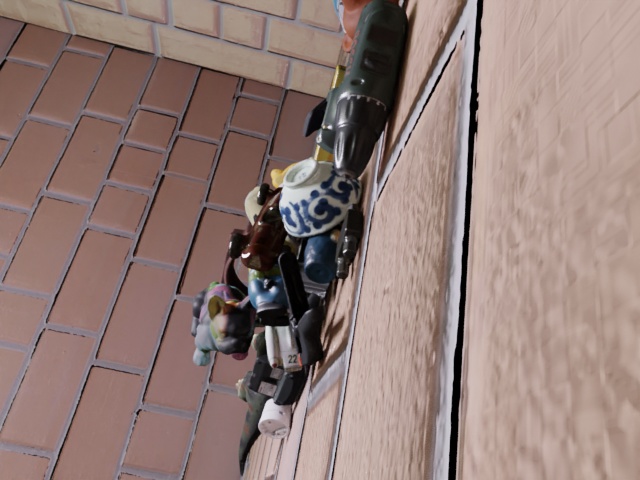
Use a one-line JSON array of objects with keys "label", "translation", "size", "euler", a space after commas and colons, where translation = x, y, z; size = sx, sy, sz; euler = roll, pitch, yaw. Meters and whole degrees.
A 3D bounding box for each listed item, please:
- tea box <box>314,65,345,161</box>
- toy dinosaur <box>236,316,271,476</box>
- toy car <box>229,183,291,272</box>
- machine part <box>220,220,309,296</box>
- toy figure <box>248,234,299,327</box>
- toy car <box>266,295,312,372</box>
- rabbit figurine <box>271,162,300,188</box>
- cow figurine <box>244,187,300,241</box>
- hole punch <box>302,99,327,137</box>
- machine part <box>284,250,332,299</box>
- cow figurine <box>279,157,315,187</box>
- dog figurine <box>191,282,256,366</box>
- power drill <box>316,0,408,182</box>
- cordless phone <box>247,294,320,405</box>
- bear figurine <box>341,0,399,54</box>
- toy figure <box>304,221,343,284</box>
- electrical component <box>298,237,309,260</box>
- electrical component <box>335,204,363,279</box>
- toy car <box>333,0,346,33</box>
[{"label": "tea box", "translation": [0.040, -0.196, 0.894], "size": [0.098, 0.068, 0.169], "euler": [-87, 12, -66]}, {"label": "toy dinosaur", "translation": [-0.097, 0.258, 1.055], "size": [0.192, 0.131, 0.405], "euler": [114, 162, -71]}, {"label": "toy car", "translation": [-0.072, -0.029, 0.836], "size": [0.202, 0.089, 0.053], "euler": [-70, -9, -47]}, {"label": "machine part", "translation": [-0.112, 0.068, 1.180], "size": [0.087, 0.201, 0.201], "euler": [-92, 16, -67]}, {"label": "toy figure", "translation": [-0.077, 0.049, 0.844], "size": [0.180, 0.089, 0.082], "euler": [-89, 18, -44]}, {"label": "toy car", "translation": [-0.052, 0.126, 0.859], "size": [0.202, 0.073, 0.056], "euler": [-102, 12, -53]}, {"label": "rabbit figurine", "translation": [-0.031, -0.101, 1.172], "size": [0.173, 0.163, 0.121], "euler": [1, -90, -76]}, {"label": "cow figurine", "translation": [-0.088, -0.018, 1.039], "size": [0.127, 0.085, 0.195], "euler": [76, 170, -68]}, {"label": "hole punch", "translation": [0.036, -0.249, 1.130], "size": [0.116, 0.092, 0.142], "euler": [-47, -7, -14]}, {"label": "machine part", "translation": [0.000, 0.020, 0.790], "size": [0.139, 0.084, 0.039], "euler": [-66, -34, -27]}, {"label": "cow figurine", "translation": [-0.018, -0.106, 1.029], "size": [0.167, 0.068, 0.098], "euler": [-35, -9, -49]}, {"label": "dog figurine", "translation": [-0.164, 0.127, 0.949], "size": [0.219, 0.108, 0.191], "euler": [117, 149, -52]}, {"label": "power drill", "translation": [0.043, -0.168, 0.690], "size": [0.207, 0.086, 0.232], "euler": [106, 179, -83]}, {"label": "cordless phone", "translation": [-0.048, 0.182, 0.948], "size": [0.146, 0.089, 0.184], "euler": [110, -177, -47]}, {"label": "bear figurine", "translation": [0.063, -0.364, 0.725], "size": [0.120, 0.132, 0.195], "euler": [22, 93, 52]}, {"label": "toy figure", "translation": [0.013, -0.009, 0.742], "size": [0.057, 0.064, 0.154], "euler": [54, -146, -33]}, {"label": "electrical component", "translation": [-0.002, -0.003, 0.923], "size": [0.115, 0.058, 0.134], "euler": [-79, 4, -50]}, {"label": "electrical component", "translation": [0.035, -0.001, 0.658], "size": [0.094, 0.021, 0.063], "euler": [-82, 6, -48]}, {"label": "toy car", "translation": [0.066, -0.378, 0.854], "size": [0.161, 0.109, 0.103], "euler": [105, 173, -73]}]
